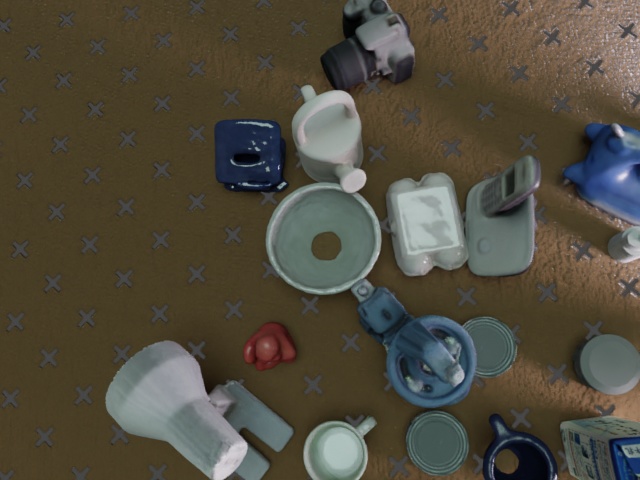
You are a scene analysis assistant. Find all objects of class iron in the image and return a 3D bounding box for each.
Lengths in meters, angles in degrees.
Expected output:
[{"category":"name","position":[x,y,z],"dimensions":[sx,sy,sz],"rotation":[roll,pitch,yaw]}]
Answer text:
[{"category":"iron","position":[0.487,-0.085,0.794],"dimensions":[0.258,0.141,0.119],"rotation":[27,82,10]}]

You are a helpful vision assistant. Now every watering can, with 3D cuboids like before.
[{"category":"watering can","position":[0.016,-0.150,0.824],"dimensions":[0.172,0.194,0.101],"rotation":[42,85,12]}]

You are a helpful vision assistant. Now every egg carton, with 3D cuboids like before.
[{"category":"egg carton","position":[0.156,-0.023,0.848],"dimensions":[0.107,0.069,0.150],"rotation":[-11,77,3]}]

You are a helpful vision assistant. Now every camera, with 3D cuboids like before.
[{"category":"camera","position":[0.064,-0.310,0.901],"dimensions":[0.137,0.101,0.143],"rotation":[-27,77,-1]}]

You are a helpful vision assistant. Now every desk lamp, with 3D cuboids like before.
[{"category":"desk lamp","position":[-0.150,0.232,0.749],"dimensions":[0.203,0.213,0.118],"rotation":[35,83,11]}]

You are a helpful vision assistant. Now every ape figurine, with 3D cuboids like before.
[{"category":"ape figurine","position":[-0.073,0.155,0.820],"dimensions":[0.077,0.092,0.076],"rotation":[16,80,9]}]

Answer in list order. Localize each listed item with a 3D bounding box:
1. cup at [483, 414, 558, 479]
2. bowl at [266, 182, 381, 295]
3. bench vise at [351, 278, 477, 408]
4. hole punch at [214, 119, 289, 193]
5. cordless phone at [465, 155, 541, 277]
[{"category":"cup","position":[0.250,0.286,0.762],"dimensions":[0.091,0.095,0.117],"rotation":[-25,77,0]},{"category":"bowl","position":[0.008,0.003,0.854],"dimensions":[0.167,0.075,0.167],"rotation":[-1,78,5]},{"category":"bench vise","position":[0.113,0.139,0.741],"dimensions":[0.207,0.220,0.121],"rotation":[28,82,10]},{"category":"hole punch","position":[-0.106,-0.128,0.883],"dimensions":[0.108,0.091,0.101],"rotation":[1,78,6]},{"category":"cordless phone","position":[0.257,-0.029,0.781],"dimensions":[0.094,0.185,0.147],"rotation":[-1,78,5]}]
